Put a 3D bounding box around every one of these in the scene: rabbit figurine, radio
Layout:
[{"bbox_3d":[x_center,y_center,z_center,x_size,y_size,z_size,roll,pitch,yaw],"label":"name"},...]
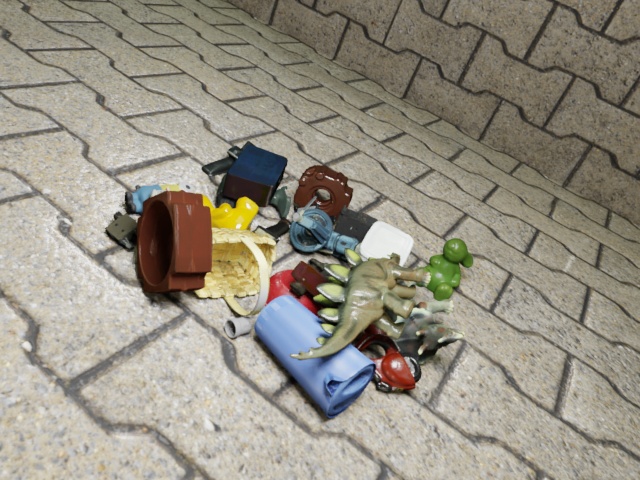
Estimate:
[{"bbox_3d":[-0.262,-0.045,1.326,0.173,0.122,0.162,33,49,-1],"label":"rabbit figurine"},{"bbox_3d":[0.368,0.069,1.504,0.159,0.170,0.121,-16,49,-45],"label":"rabbit figurine"},{"bbox_3d":[-0.174,-0.179,1.486,0.131,0.073,0.230,19,31,-2],"label":"radio"}]

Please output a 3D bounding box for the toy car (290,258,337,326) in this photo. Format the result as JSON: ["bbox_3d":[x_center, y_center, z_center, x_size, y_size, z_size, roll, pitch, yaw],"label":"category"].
[{"bbox_3d":[0.018,0.126,1.212,0.202,0.089,0.053,40,-15,-9],"label":"toy car"}]

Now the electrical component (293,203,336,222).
[{"bbox_3d":[-0.017,-0.066,1.533,0.119,0.047,0.075,-6,32,9],"label":"electrical component"}]

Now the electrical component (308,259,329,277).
[{"bbox_3d":[0.007,0.085,1.345,0.094,0.063,0.021,22,31,-5],"label":"electrical component"}]

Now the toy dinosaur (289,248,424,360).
[{"bbox_3d":[0.089,0.121,1.096,0.199,0.105,0.471,21,28,12],"label":"toy dinosaur"}]

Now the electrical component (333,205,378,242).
[{"bbox_3d":[0.104,-0.020,1.521,0.134,0.114,0.058,24,33,5],"label":"electrical component"}]

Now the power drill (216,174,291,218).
[{"bbox_3d":[-0.190,-0.112,1.515,0.207,0.085,0.232,5,32,-15],"label":"power drill"}]

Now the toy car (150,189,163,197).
[{"bbox_3d":[-0.354,-0.030,1.252,0.073,0.056,0.202,1,58,-33],"label":"toy car"}]

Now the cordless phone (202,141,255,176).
[{"bbox_3d":[-0.255,-0.220,1.644,0.147,0.088,0.184,40,46,24],"label":"cordless phone"}]

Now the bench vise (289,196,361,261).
[{"bbox_3d":[0.003,-0.013,1.395,0.224,0.129,0.240,32,-4,27],"label":"bench vise"}]

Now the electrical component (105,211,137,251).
[{"bbox_3d":[-0.443,-0.021,1.236,0.102,0.045,0.078,31,60,17],"label":"electrical component"}]

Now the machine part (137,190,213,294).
[{"bbox_3d":[-0.299,0.007,1.102,0.087,0.201,0.201,5,80,-39],"label":"machine part"}]

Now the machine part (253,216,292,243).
[{"bbox_3d":[-0.127,-0.023,1.449,0.084,0.039,0.139,25,32,18],"label":"machine part"}]

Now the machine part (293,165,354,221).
[{"bbox_3d":[0.009,-0.129,1.576,0.179,0.179,0.056,23,34,-1],"label":"machine part"}]

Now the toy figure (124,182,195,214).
[{"bbox_3d":[-0.399,-0.104,1.351,0.180,0.082,0.089,-13,14,-34],"label":"toy figure"}]

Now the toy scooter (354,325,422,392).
[{"bbox_3d":[0.123,0.253,1.152,0.135,0.075,0.184,-23,65,-19],"label":"toy scooter"}]

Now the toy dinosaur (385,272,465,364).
[{"bbox_3d":[0.200,0.157,1.322,0.192,0.131,0.405,-3,32,-30],"label":"toy dinosaur"}]
